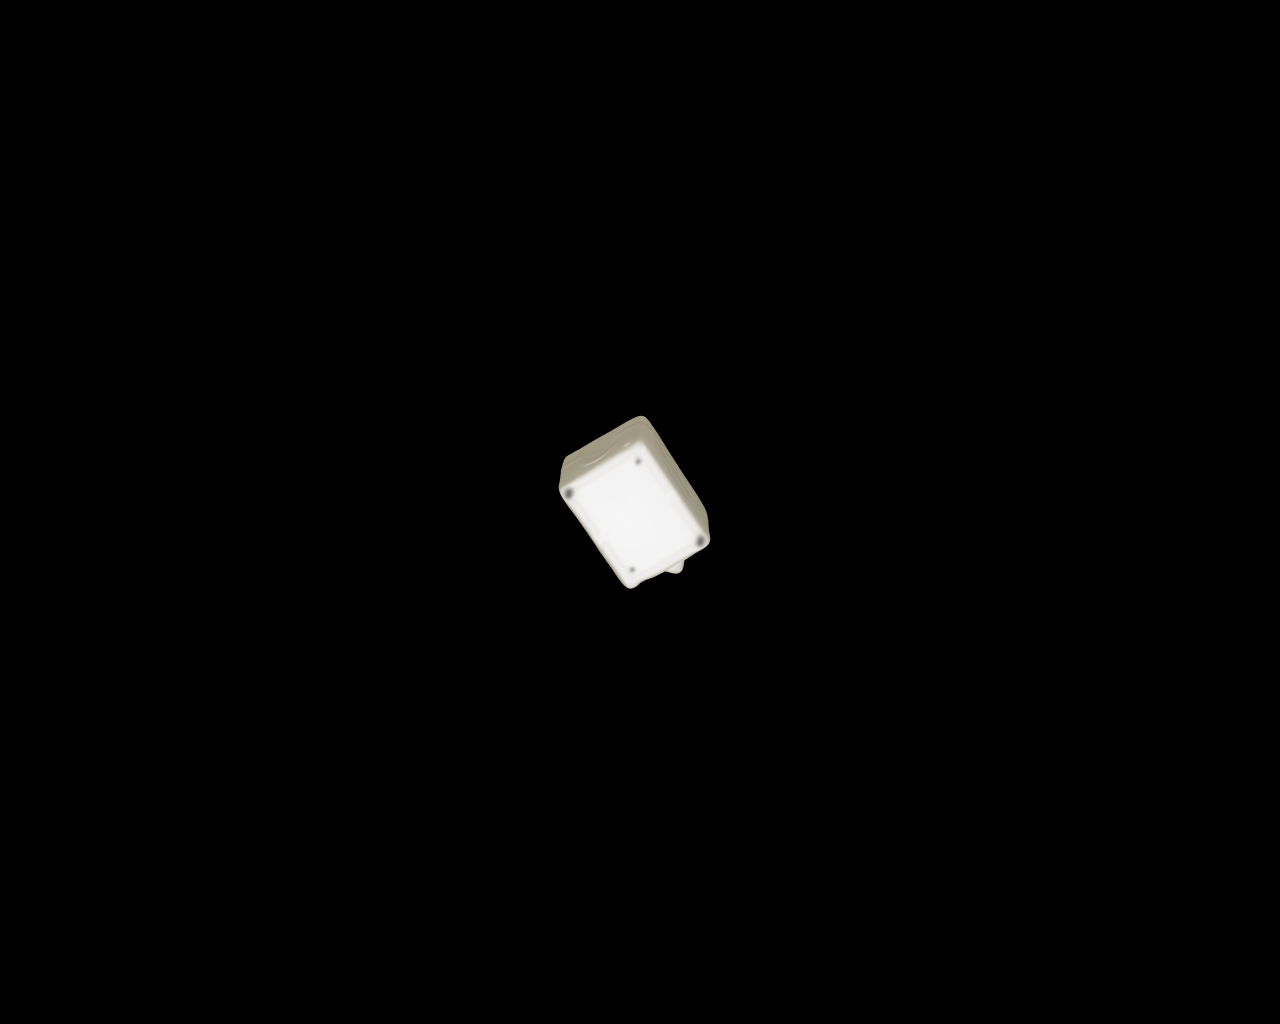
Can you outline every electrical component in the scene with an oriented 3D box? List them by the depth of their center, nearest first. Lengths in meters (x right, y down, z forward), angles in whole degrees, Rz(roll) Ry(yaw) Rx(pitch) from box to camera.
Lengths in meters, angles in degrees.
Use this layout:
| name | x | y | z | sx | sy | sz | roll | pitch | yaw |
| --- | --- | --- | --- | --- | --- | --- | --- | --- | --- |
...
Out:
| name | x | y | z | sx | sy | sz | roll | pitch | yaw |
| --- | --- | --- | --- | --- | --- | --- | --- | --- | --- |
| electrical component | 0.001 | -0.003 | 0.650 | 0.061 | 0.096 | 0.061 | -30 | 20 | 12 |
